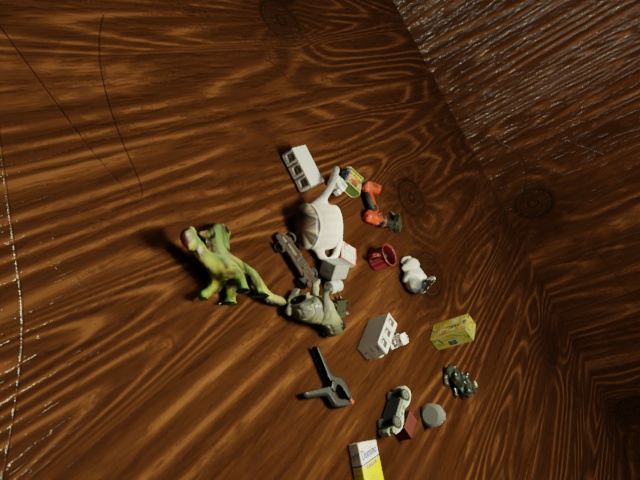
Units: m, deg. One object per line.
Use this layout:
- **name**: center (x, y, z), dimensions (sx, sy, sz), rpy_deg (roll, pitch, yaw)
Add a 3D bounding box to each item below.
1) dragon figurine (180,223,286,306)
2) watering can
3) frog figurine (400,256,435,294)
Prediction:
- **dragon figurine**: center (-0.237, 0.056, 1.405), dimensions (0.121, 0.247, 0.407), rpy_deg (-27, -24, 20)
- **watering can**: center (0.005, -0.089, 1.760), dimensions (0.104, 0.349, 0.224), rpy_deg (-4, -3, 36)
- **frog figurine**: center (0.385, 0.145, 2.142), dimensions (0.161, 0.120, 0.139), rpy_deg (38, 35, 28)
